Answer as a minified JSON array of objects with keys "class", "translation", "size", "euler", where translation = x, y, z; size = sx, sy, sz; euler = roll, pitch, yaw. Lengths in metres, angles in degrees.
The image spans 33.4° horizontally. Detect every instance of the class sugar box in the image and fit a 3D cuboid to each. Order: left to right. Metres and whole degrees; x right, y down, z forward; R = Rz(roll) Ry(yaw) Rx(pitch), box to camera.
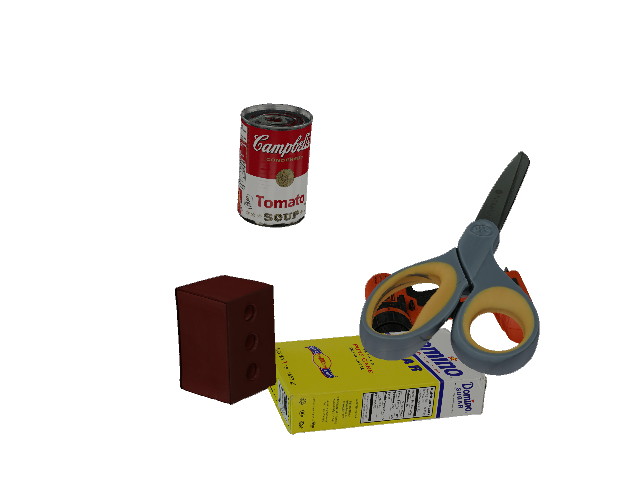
[{"class":"sugar box","translation":[0.046,0.120,0.934],"size":[0.176,0.048,0.093],"euler":[-6,26,-15]}]

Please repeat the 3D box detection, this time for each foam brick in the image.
[{"class":"foam brick","translation":[-0.068,0.070,0.770],"size":[0.051,0.078,0.052],"euler":[9,17,38]}]

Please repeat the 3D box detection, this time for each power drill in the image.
[{"class":"power drill","translation":[0.144,0.088,1.208],"size":[0.187,0.057,0.184],"euler":[-3,27,0]}]

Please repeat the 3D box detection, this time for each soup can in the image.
[{"class":"soup can","translation":[-0.045,-0.072,1.018],"size":[0.068,0.102,0.068],"euler":[4,25,-2]}]

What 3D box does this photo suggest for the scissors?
[{"class":"scissors","translation":[0.099,0.010,0.571],"size":[0.096,0.016,0.201],"euler":[24,43,31]}]
